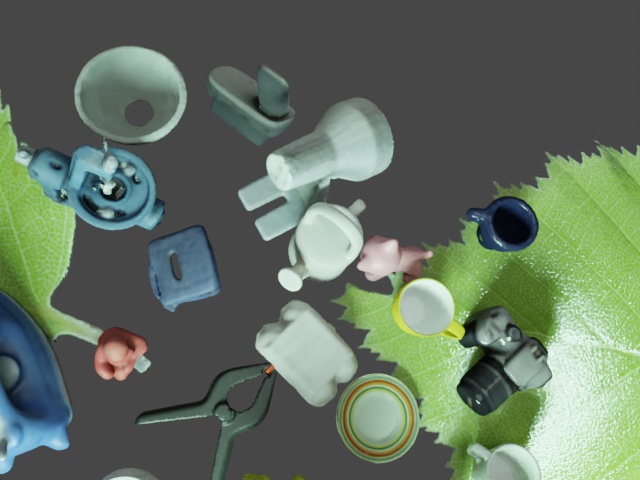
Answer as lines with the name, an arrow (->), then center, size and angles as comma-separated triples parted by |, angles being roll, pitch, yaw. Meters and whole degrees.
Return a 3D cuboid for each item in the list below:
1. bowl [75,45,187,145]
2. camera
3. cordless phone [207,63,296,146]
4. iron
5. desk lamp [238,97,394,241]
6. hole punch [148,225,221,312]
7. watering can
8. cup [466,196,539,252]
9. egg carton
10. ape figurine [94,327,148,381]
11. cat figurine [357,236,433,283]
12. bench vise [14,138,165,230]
bowl -> -0.295, -0.218, 0.913 | 0.167, 0.074, 0.167 | 2, 76, -9
camera -> 0.273, 0.195, 0.892 | 0.137, 0.100, 0.143 | -38, 85, -16
cordless phone -> -0.105, -0.241, 0.893 | 0.147, 0.185, 0.094 | 33, 73, 0
iron -> -0.426, 0.172, 0.759 | 0.119, 0.141, 0.258 | -20, 80, -13
desk lamp -> -0.010, -0.104, 0.860 | 0.203, 0.213, 0.118 | -30, 82, -15
hole punch -> -0.204, 0.042, 0.855 | 0.101, 0.091, 0.108 | -14, 79, -12
watering can -> 0.010, 0.004, 0.847 | 0.101, 0.194, 0.173 | 21, 74, -3
cup -> 0.287, -0.020, 0.951 | 0.118, 0.095, 0.092 | 15, 74, -5
egg carton -> -0.018, 0.169, 0.866 | 0.150, 0.069, 0.107 | 45, 74, 3
ape figurine -> -0.286, 0.158, 0.812 | 0.078, 0.092, 0.076 | -20, 80, -13
cat figurine -> 0.114, 0.026, 0.899 | 0.128, 0.117, 0.067 | 0, 76, -9
bench vise -> -0.330, -0.081, 0.798 | 0.207, 0.219, 0.121 | 4, 76, -8
